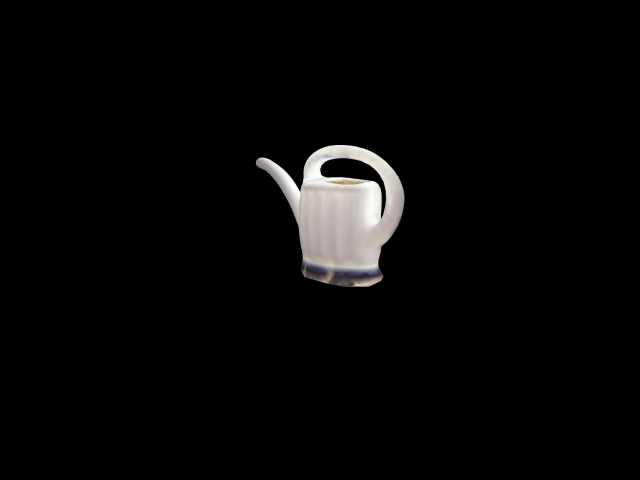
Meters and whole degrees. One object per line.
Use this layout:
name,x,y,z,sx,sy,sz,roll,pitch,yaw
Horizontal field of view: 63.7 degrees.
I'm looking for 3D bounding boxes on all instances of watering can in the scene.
watering can,0.003,-0.043,0.850,0.104,0.223,0.348,-6,10,-40
